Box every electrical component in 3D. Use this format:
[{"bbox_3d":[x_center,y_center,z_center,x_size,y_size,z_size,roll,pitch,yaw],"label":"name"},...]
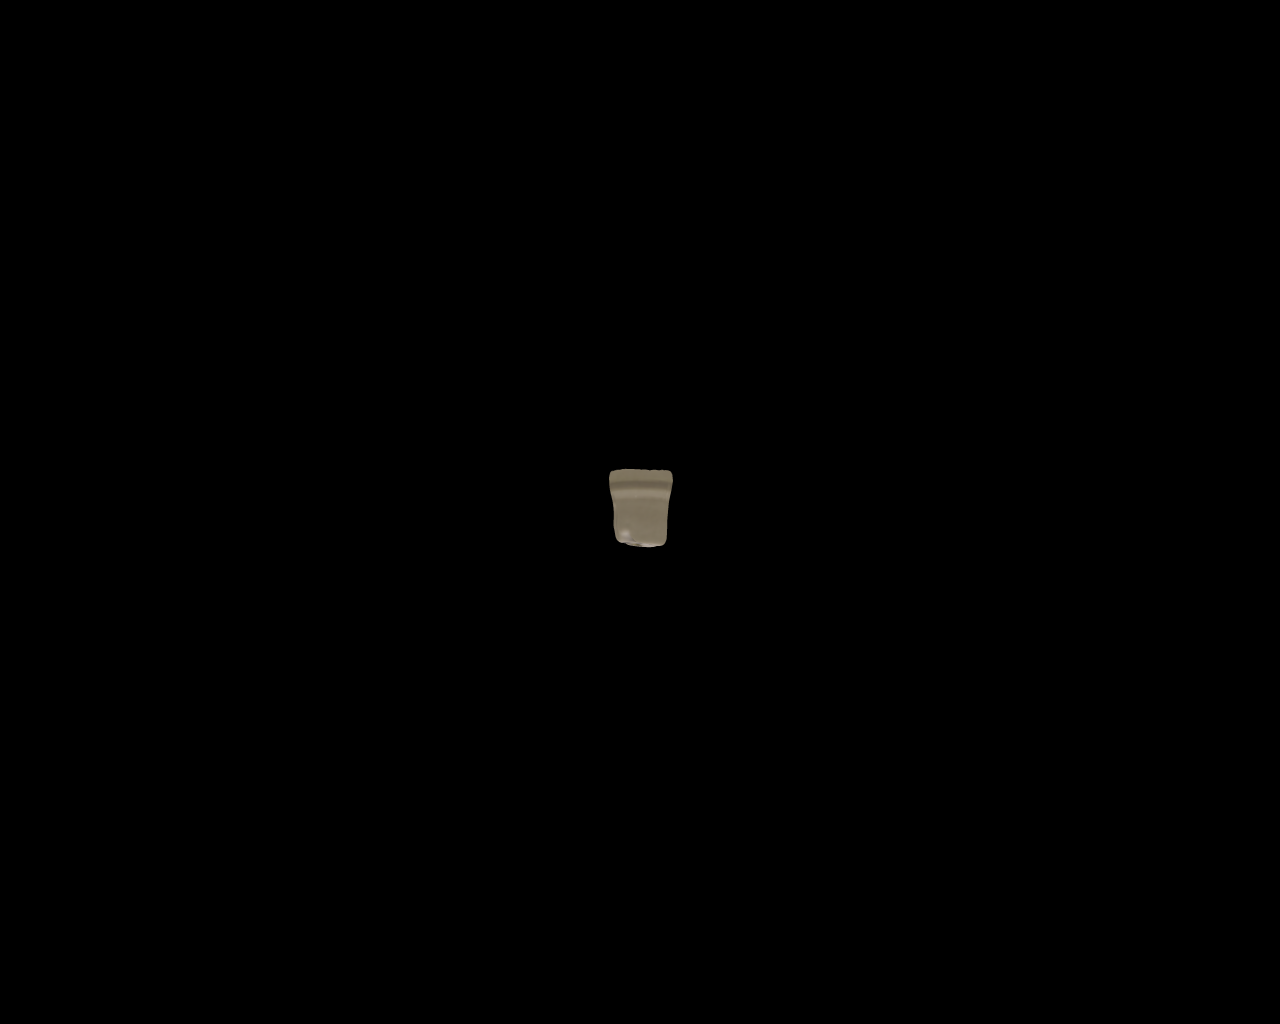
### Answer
[{"bbox_3d":[0.001,-0.003,0.650,0.040,0.046,0.040,0,-5,0],"label":"electrical component"}]
